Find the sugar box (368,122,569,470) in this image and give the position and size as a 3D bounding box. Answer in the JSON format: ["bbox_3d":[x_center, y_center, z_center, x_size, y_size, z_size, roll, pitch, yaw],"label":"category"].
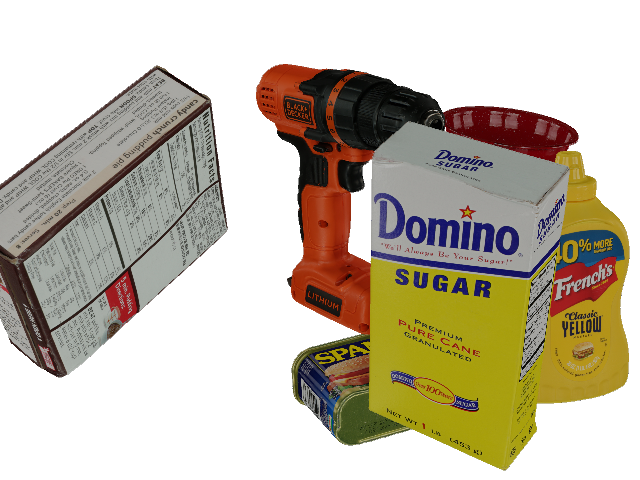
[{"bbox_3d":[0.073,0.032,0.568,0.093,0.176,0.048,19,42,28],"label":"sugar box"}]

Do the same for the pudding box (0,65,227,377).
[{"bbox_3d":[-0.092,-0.007,0.460,0.039,0.113,0.090,31,-31,23],"label":"pudding box"}]

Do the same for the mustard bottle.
[{"bbox_3d":[0.191,0.026,0.823,0.096,0.192,0.058,-7,15,-12],"label":"mustard bottle"}]

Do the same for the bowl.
[{"bbox_3d":[0.217,-0.110,1.254,0.162,0.055,0.162,5,23,-2],"label":"bowl"}]

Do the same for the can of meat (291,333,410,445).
[{"bbox_3d":[0.038,0.126,0.911,0.102,0.057,0.084,-12,25,-22],"label":"can of meat"}]

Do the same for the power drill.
[{"bbox_3d":[0.026,-0.031,0.773,0.057,0.188,0.185,-17,24,-31],"label":"power drill"}]
